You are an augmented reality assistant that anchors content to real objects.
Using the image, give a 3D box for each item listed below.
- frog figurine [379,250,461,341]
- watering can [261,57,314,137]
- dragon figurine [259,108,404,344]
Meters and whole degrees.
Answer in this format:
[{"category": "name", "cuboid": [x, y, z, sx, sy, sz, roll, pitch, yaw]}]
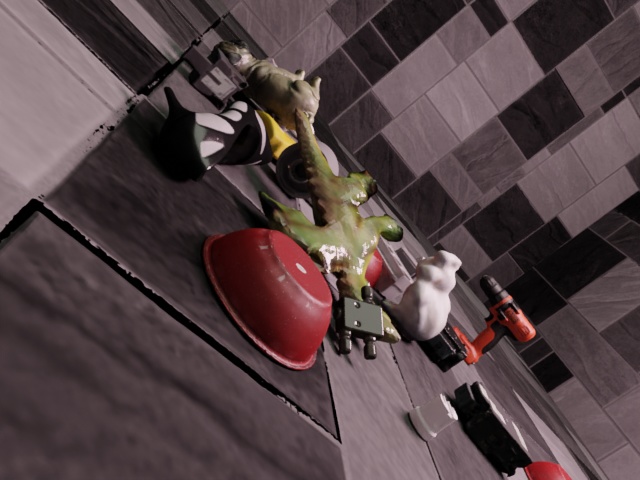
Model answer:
[{"category": "frog figurine", "cuboid": [0.198, 0.101, 0.919, 0.135, 0.158, 0.125, 37, 19, -48]}, {"category": "watering can", "cuboid": [-0.099, -0.343, 1.319, 0.223, 0.104, 0.348, 50, -1, -6]}, {"category": "dragon figurine", "cuboid": [0.002, -0.037, 0.740, 0.414, 0.121, 0.243, 60, 24, 13]}]
